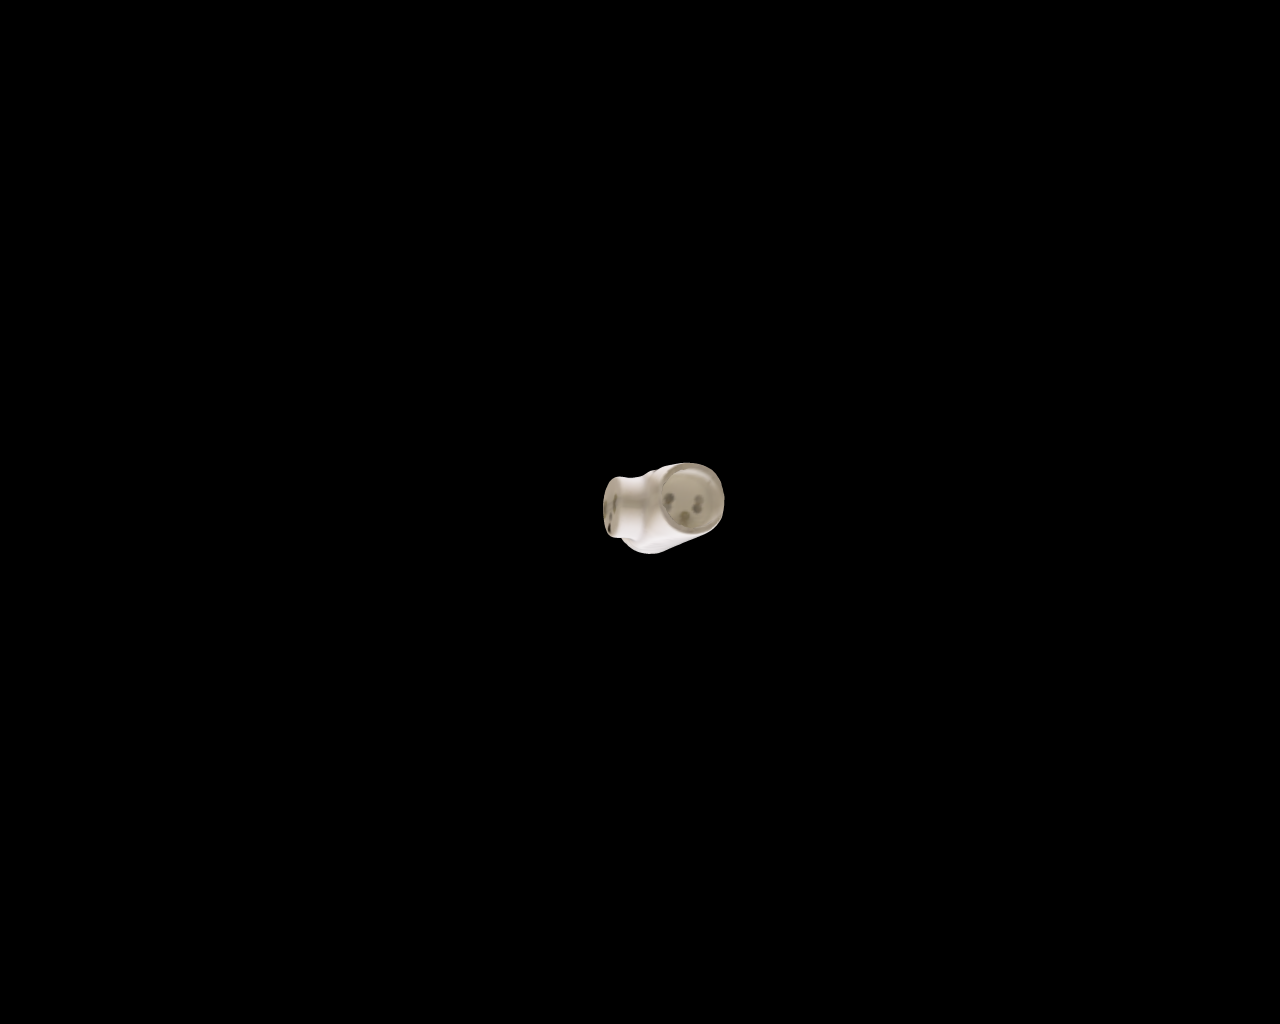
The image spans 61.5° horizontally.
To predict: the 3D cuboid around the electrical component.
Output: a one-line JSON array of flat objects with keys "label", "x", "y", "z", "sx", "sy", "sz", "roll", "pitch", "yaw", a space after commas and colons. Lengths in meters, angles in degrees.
[{"label": "electrical component", "x": 0.001, "y": -0.003, "z": 0.650, "sx": 0.079, "sy": 0.044, "sz": 0.077, "roll": 4, "pitch": -12, "yaw": -19}]
